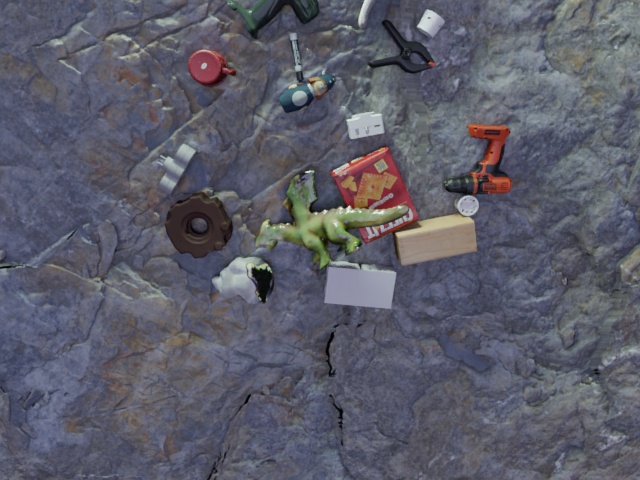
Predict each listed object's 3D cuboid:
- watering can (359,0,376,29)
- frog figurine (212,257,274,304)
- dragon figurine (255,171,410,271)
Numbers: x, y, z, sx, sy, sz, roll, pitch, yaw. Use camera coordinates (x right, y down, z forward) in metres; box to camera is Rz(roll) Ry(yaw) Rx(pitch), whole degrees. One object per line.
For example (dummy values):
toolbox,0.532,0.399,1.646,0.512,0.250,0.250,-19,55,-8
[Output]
watering can,0.173,-0.690,1.221,0.224,0.105,0.344,-5,103,-2
frog figurine,-0.210,0.116,1.420,0.158,0.125,0.135,-13,119,38
dragon figurine,0.004,-0.068,1.343,0.406,0.123,0.242,-33,93,19
